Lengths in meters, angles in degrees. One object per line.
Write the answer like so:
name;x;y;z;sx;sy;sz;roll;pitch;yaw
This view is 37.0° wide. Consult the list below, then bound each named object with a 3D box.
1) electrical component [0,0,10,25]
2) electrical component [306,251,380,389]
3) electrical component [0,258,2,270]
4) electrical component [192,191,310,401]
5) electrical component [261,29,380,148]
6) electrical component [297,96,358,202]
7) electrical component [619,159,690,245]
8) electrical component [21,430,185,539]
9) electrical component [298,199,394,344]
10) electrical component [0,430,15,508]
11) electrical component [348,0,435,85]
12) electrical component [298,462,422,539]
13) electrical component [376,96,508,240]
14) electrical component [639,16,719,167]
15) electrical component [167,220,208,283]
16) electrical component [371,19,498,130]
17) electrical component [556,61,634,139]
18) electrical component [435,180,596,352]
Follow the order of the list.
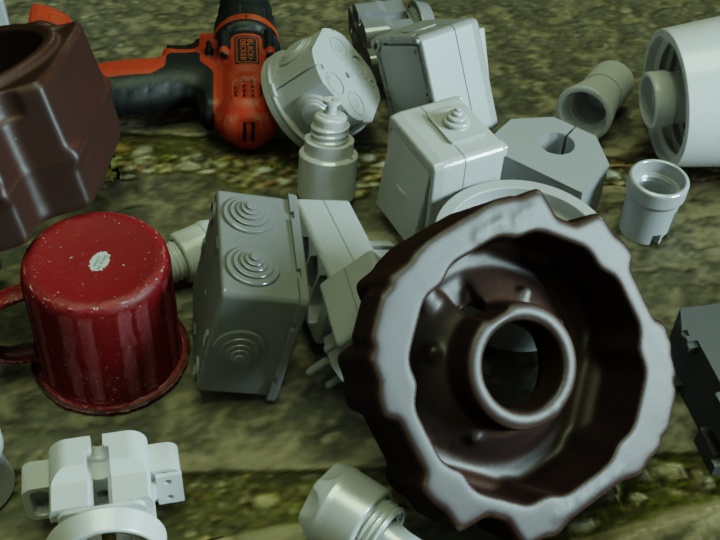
electrical component;-0.289;-0.186;0.791;0.056;0.108;0.108;-15;48;-14
electrical component;0.005;0.044;0.613;0.076;0.083;0.047;-34;45;16
electrical component;-0.253;-0.011;0.671;0.061;0.035;0.035;17;47;9
electrical component;-0.066;0.014;0.616;0.048;0.099;0.099;6;44;-16
electrical component;-0.028;-0.127;0.764;0.051;0.080;0.080;-26;34;32
electrical component;-0.021;-0.079;0.728;0.040;0.078;0.040;3;31;-2
electrical component;0.197;-0.045;0.727;0.040;0.046;0.040;2;45;-2
electrical component;-0.126;0.120;0.533;0.078;0.058;0.057;-7;43;-11
electrical component;0.000;0.000;0.669;0.076;0.047;0.083;0;42;-26
electrical component;-0.205;0.096;0.553;0.045;0.055;0.045;2;45;-2
electrical component;0.027;-0.180;0.842;0.057;0.058;0.078;-10;47;-9
electrical component;0.004;0.129;0.543;0.062;0.043;0.043;28;50;21
electrical component;0.051;-0.064;0.700;0.061;0.096;0.061;-18;49;-20
electrical component;0.235;-0.124;0.769;0.060;0.108;0.108;-7;46;-2
electrical component;-0.112;-0.007;0.677;0.061;0.035;0.035;-25;52;-22
electrical component;0.058;-0.129;0.773;0.061;0.096;0.062;-25;22;-26
electrical component;0.182;-0.132;0.817;0.044;0.044;0.065;26;44;20
electrical component;0.096;0.002;0.663;0.108;0.060;0.108;2;45;-2
